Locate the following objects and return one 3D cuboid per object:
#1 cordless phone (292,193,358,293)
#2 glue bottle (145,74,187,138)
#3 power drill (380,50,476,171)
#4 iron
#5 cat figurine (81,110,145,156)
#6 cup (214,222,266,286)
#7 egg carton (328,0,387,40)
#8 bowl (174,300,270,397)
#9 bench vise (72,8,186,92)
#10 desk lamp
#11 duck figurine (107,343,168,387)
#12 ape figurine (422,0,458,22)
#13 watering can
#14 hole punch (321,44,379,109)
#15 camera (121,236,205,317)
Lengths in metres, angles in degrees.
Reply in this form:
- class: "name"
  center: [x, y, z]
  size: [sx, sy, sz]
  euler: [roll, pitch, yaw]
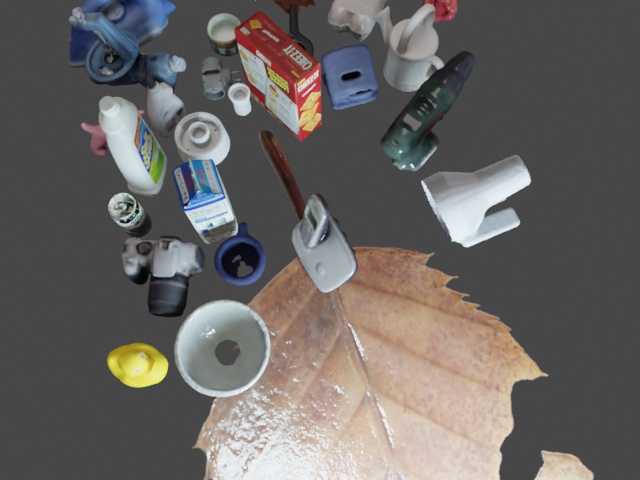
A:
- class: "cordless phone"
  center: [0.009, 0.004, 1.023]
  size: [0.094, 0.185, 0.147]
  euler: [-30, 74, -9]
- class: "glue bottle"
  center: [-0.310, -0.271, 1.117]
  size: [0.037, 0.173, 0.078]
  euler: [35, 75, 11]
- class: "power drill"
  center: [0.197, -0.227, 1.087]
  size: [0.075, 0.208, 0.230]
  euler: [38, 76, 12]
- class: "iron"
  center: [-0.439, -0.475, 1.200]
  size: [0.258, 0.141, 0.118]
  euler: [-40, 76, -12]
- class: "cat figurine"
  center: [-0.403, -0.220, 1.129]
  size: [0.128, 0.118, 0.067]
  euler: [-2, 72, -1]
- class: "cup"
  center: [-0.142, 0.034, 1.060]
  size: [0.091, 0.095, 0.118]
  euler: [1, 72, 0]
- class: "egg carton"
  center: [0.085, -0.515, 1.254]
  size: [0.107, 0.069, 0.150]
  euler: [23, 73, 7]
- class: "bowl"
  center: [-0.168, 0.194, 1.018]
  size: [0.167, 0.075, 0.167]
  euler: [0, 72, 0]
- class: "bench vise"
  center: [-0.378, -0.381, 1.128]
  size: [0.207, 0.220, 0.121]
  euler: [-11, 72, -4]
- class: "desk lamp"
  center: [0.279, -0.070, 1.034]
  size: [0.203, 0.213, 0.118]
  euler: [-22, 73, -7]
- class: "duck figurine"
  center: [-0.327, 0.216, 1.004]
  size: [0.104, 0.086, 0.077]
  euler: [13, 72, 4]
- class: "ape figurine"
  center: [0.267, -0.523, 1.246]
  size: [0.077, 0.092, 0.076]
  euler: [40, 76, 12]
- class: "watering can"
  center: [0.179, -0.397, 1.150]
  size: [0.172, 0.194, 0.101]
  euler: [22, 73, 7]
- class: "hole punch"
  center: [0.063, -0.338, 1.185]
  size: [0.108, 0.091, 0.101]
  euler: [-16, 73, -5]
- class: "camera"
  center: [-0.292, 0.067, 1.045]
  size: [0.143, 0.101, 0.137]
  euler: [2, 72, 1]
